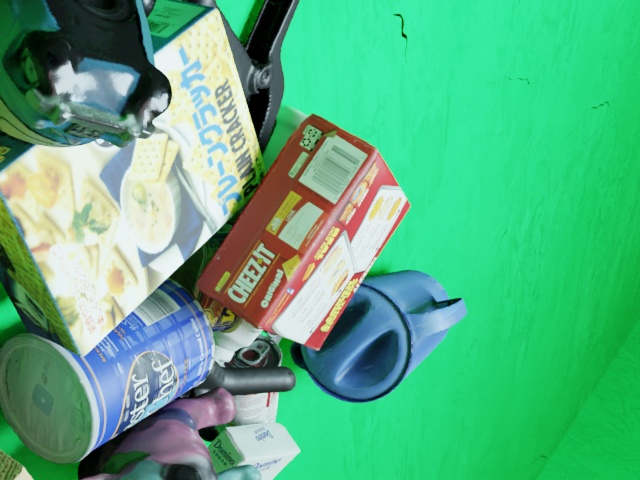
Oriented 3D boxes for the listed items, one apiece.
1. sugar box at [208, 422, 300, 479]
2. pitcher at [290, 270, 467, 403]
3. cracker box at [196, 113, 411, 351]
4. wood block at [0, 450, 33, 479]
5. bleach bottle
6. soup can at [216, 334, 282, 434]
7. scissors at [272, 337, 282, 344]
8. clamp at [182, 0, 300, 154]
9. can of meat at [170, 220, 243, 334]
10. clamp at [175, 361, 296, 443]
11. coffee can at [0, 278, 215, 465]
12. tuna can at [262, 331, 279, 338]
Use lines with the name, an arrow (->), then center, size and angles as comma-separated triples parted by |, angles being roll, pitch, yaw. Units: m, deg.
sugar box -> -0.109, 0.253, 1.068 | 0.176, 0.048, 0.093 | -50, 152, 20
pitcher -> 0.086, 0.098, 1.246 | 0.145, 0.149, 0.242 | -64, 163, 14
cracker box -> -0.006, 0.001, 0.898 | 0.164, 0.072, 0.213 | -57, 165, -2
wood block -> -0.249, 0.227, 0.804 | 0.090, 0.091, 0.206 | -50, 152, -26
bleach bottle -> -0.051, 0.005, 1.009 | 0.251, 0.068, 0.102 | -63, 154, 4
soup can -> -0.076, 0.154, 1.091 | 0.068, 0.069, 0.102 | -37, 144, -44
scissors -> -0.023, 0.080, 1.185 | 0.096, 0.016, 0.202 | 16, 100, -65
clamp -> -0.054, -0.150, 0.885 | 0.164, 0.036, 0.210 | -44, 151, -38
can of meat -> -0.104, 0.034, 0.941 | 0.083, 0.058, 0.102 | -2, 115, -59
clamp -> -0.104, 0.133, 0.986 | 0.120, 0.039, 0.171 | -36, 143, 12
coffee can -> -0.164, 0.097, 0.828 | 0.140, 0.103, 0.103 | -28, 137, -52
tuna can -> -0.043, 0.056, 1.103 | 0.086, 0.034, 0.086 | -43, 148, -37
